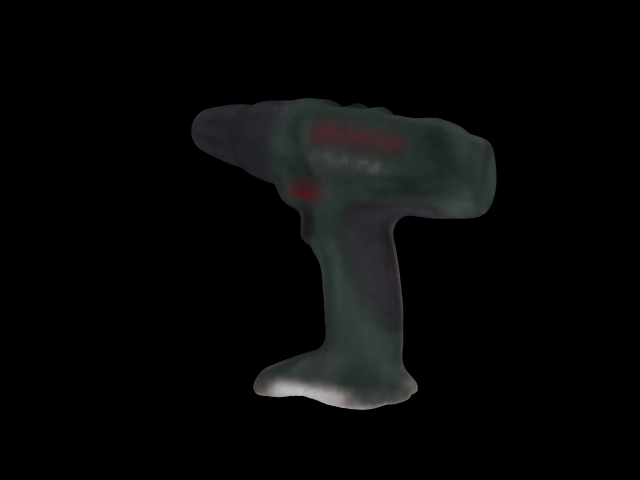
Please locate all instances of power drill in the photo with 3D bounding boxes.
[{"bbox_3d":[0.004,0.001,0.400,0.228,0.208,0.076,0,0,25],"label":"power drill"}]
